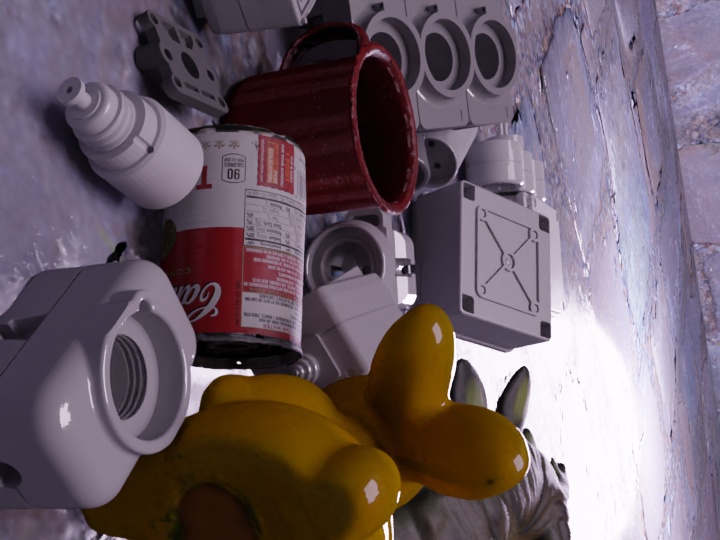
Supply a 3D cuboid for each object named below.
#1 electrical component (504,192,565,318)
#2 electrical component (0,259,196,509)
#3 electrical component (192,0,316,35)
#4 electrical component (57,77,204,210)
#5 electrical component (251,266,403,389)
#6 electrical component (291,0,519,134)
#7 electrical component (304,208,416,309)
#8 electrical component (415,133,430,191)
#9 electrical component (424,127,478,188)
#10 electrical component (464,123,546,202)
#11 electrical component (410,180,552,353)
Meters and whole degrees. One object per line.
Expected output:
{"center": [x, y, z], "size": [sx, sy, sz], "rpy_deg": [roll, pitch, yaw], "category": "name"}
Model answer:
{"center": [0.153, -0.010, 1.024], "size": [0.109, 0.056, 0.108], "rpy_deg": [15, 71, -66], "category": "electrical component"}
{"center": [-0.103, 0.041, 0.401], "size": [0.095, 0.059, 0.053], "rpy_deg": [-66, 143, -50], "category": "electrical component"}
{"center": [-0.060, -0.176, 0.547], "size": [0.061, 0.061, 0.096], "rpy_deg": [-71, 151, -46], "category": "electrical component"}
{"center": [-0.100, -0.056, 0.458], "size": [0.078, 0.040, 0.040], "rpy_deg": [43, 46, -57], "category": "electrical component"}
{"center": [-0.019, 0.039, 0.583], "size": [0.061, 0.062, 0.096], "rpy_deg": [59, 22, 7], "category": "electrical component"}
{"center": [0.034, -0.134, 0.699], "size": [0.150, 0.062, 0.089], "rpy_deg": [-12, 97, -45], "category": "electrical component"}
{"center": [0.000, 0.000, 0.659], "size": [0.057, 0.058, 0.078], "rpy_deg": [12, 74, -69], "category": "electrical component"}
{"center": [0.029, -0.093, 0.773], "size": [0.044, 0.044, 0.065], "rpy_deg": [55, 32, -49], "category": "electrical component"}
{"center": [0.060, -0.116, 0.846], "size": [0.077, 0.043, 0.079], "rpy_deg": [-59, 138, -55], "category": "electrical component"}
{"center": [0.136, -0.105, 1.012], "size": [0.138, 0.052, 0.073], "rpy_deg": [16, 70, -66], "category": "electrical component"}
{"center": [0.095, -0.001, 0.837], "size": [0.109, 0.056, 0.108], "rpy_deg": [18, 65, -38], "category": "electrical component"}
